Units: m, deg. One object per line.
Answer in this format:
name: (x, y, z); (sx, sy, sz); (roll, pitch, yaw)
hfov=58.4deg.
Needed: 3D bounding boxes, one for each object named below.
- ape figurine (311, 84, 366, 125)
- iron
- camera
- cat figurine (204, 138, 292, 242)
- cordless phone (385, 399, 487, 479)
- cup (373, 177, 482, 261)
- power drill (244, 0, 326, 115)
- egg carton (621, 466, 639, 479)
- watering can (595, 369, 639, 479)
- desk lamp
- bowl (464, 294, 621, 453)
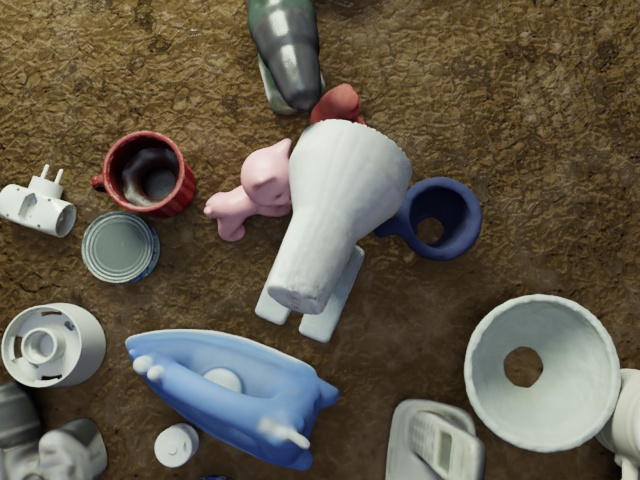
ape figurine: (0.026, -0.151, 0.677); (0.076, 0.092, 0.078); (12, 83, 3)
iron: (-0.114, 0.161, 0.613); (0.258, 0.141, 0.119); (21, 83, 4)
camera: (-0.330, 0.225, 0.629); (0.143, 0.101, 0.137); (-16, 82, -1)
cat figurine: (-0.076, -0.058, 0.654); (0.128, 0.118, 0.067); (-31, 82, -3)
cordless phone: (0.120, 0.244, 0.575); (0.094, 0.185, 0.148); (4, 82, 2)
cup: (0.117, -0.015, 0.656); (0.117, 0.095, 0.092); (-11, 82, 0)
power drill: (-0.037, -0.219, 0.629); (0.075, 0.208, 0.229); (-16, 82, -1)
egg carton: (0.351, 0.324, 0.618); (0.107, 0.069, 0.150); (34, 84, 5)
watering can: (0.359, 0.180, 0.575); (0.101, 0.194, 0.173); (7, 82, 2)
desk lamp: (0.005, 0.002, 0.596); (0.118, 0.213, 0.203); (21, 83, 4)
bowl: (0.238, 0.146, 0.642); (0.167, 0.075, 0.167); (0, 82, 1)
